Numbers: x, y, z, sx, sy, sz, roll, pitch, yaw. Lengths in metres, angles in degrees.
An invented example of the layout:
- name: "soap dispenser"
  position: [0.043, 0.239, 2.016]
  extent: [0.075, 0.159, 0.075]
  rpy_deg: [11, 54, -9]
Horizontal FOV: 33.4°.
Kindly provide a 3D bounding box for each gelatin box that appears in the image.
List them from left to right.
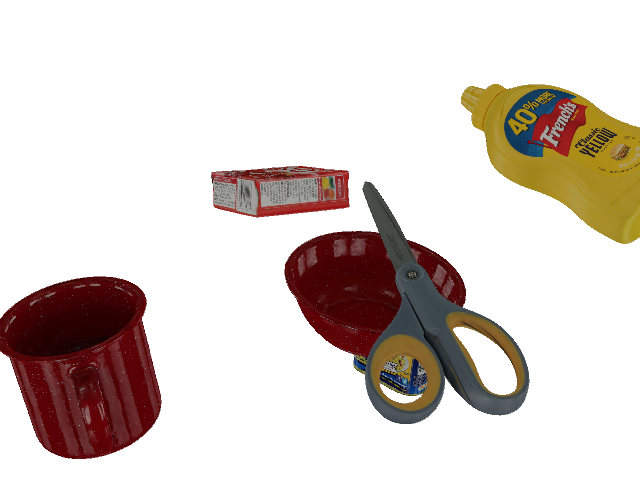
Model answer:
- name: "gelatin box"
  position: [-0.031, -0.038, 0.777]
  extent: [0.073, 0.030, 0.089]
  rpy_deg: [-6, 9, -25]

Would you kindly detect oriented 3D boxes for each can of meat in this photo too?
- name: "can of meat"
  position: [0.087, 0.118, 1.213]
  extent: [0.102, 0.084, 0.057]
  rpy_deg: [26, 33, 36]

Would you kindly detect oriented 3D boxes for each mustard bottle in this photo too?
- name: "mustard bottle"
  position: [0.193, -0.077, 0.863]
  extent: [0.192, 0.058, 0.096]
  rpy_deg: [34, 64, 30]

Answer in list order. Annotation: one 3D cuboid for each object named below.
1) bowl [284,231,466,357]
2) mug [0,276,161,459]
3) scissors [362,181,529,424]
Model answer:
- name: "bowl"
  position: [0.046, 0.056, 0.952]
  extent: [0.162, 0.055, 0.162]
  rpy_deg: [5, 31, -3]
- name: "mug"
  position: [-0.142, 0.085, 0.654]
  extent: [0.093, 0.081, 0.117]
  rpy_deg: [-17, 29, -14]
- name: "scissors"
  position: [0.041, 0.036, 0.625]
  extent: [0.096, 0.016, 0.202]
  rpy_deg: [-23, 45, -19]
